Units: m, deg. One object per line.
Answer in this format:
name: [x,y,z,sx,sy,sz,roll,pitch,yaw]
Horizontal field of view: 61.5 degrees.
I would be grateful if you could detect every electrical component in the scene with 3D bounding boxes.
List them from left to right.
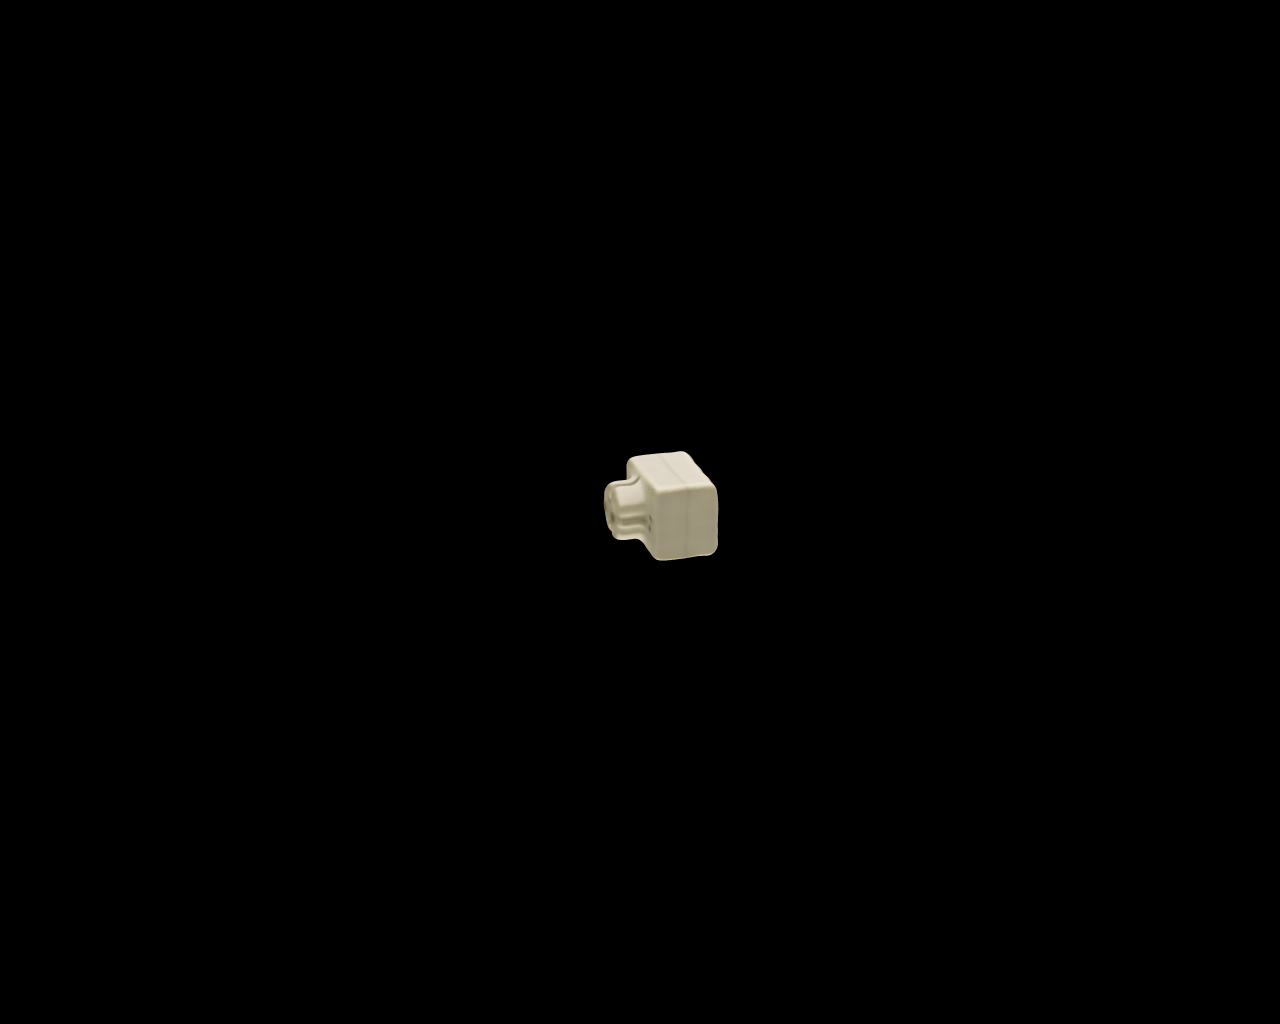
electrical component: [0.001,-0.003,0.650,0.077,0.047,0.066,-6,23,-14]
